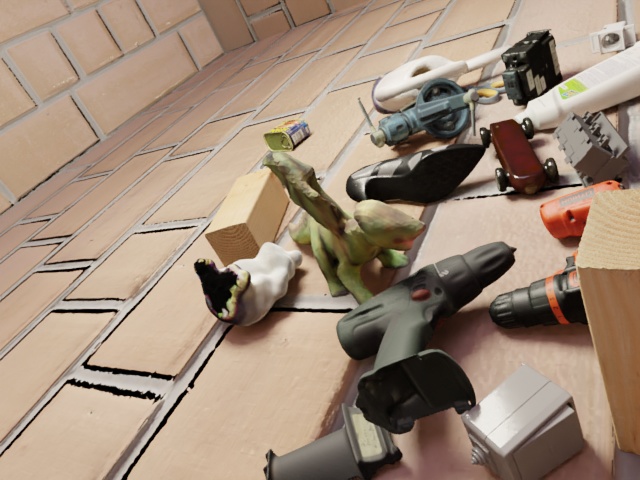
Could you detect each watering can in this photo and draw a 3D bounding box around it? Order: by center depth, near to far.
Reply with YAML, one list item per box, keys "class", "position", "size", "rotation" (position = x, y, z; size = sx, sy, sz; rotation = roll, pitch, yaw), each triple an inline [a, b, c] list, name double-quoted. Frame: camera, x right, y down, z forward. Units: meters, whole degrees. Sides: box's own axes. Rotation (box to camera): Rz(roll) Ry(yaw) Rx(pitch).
- class: "watering can"
  position: [0.261, -0.370, 1.184]
  size: [0.350, 0.103, 0.224]
  rotation: [-24, 12, -23]

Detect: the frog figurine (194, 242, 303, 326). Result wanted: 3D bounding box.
- class: "frog figurine"
  position: [-0.101, 0.068, 0.821]
  size: [0.136, 0.123, 0.160]
  rotation: [-15, -6, 38]

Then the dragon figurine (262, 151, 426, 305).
- class: "dragon figurine"
  position: [0.002, -0.038, 0.746]
  size: [0.123, 0.238, 0.413]
  rotation: [-43, 34, -18]
